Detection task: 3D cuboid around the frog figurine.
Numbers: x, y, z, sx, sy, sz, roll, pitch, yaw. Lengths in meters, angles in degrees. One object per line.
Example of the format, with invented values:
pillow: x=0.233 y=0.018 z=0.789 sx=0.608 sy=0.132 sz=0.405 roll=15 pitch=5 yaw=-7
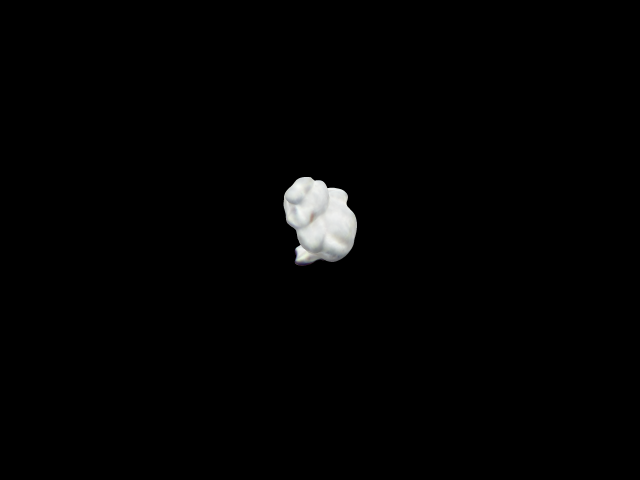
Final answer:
frog figurine: x=0.003 y=-0.043 z=0.850 sx=0.123 sy=0.155 sz=0.140 roll=22 pitch=50 yaw=20
